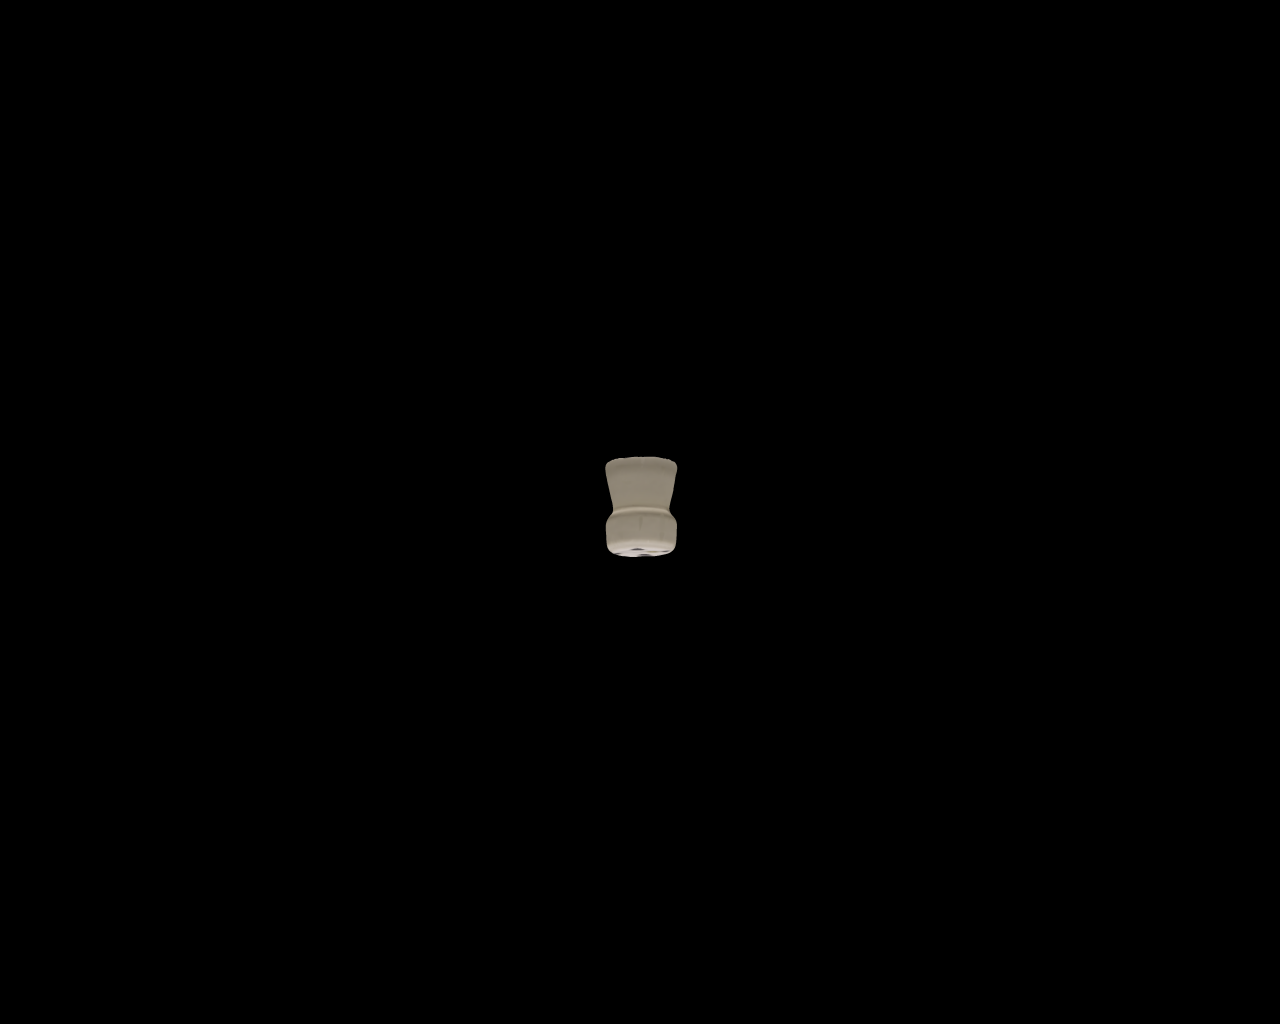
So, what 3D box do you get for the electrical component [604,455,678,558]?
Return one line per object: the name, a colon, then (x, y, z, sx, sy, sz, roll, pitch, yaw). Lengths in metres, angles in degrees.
electrical component: (0.001, -0.003, 0.650, 0.045, 0.055, 0.045, 0, -11, 0)
